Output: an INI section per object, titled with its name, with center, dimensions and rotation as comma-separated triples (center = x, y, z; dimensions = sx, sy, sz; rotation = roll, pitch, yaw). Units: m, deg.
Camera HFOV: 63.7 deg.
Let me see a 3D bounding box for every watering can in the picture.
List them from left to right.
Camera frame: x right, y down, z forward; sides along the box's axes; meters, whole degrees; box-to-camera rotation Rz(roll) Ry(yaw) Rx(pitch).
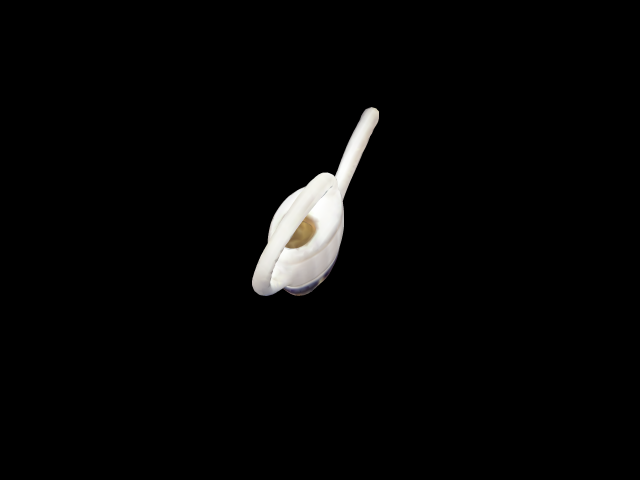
[watering can]
center = 0.003, -0.043, 0.850
dimensions = 0.104, 0.353, 0.220
rotation = 30, -22, 13
